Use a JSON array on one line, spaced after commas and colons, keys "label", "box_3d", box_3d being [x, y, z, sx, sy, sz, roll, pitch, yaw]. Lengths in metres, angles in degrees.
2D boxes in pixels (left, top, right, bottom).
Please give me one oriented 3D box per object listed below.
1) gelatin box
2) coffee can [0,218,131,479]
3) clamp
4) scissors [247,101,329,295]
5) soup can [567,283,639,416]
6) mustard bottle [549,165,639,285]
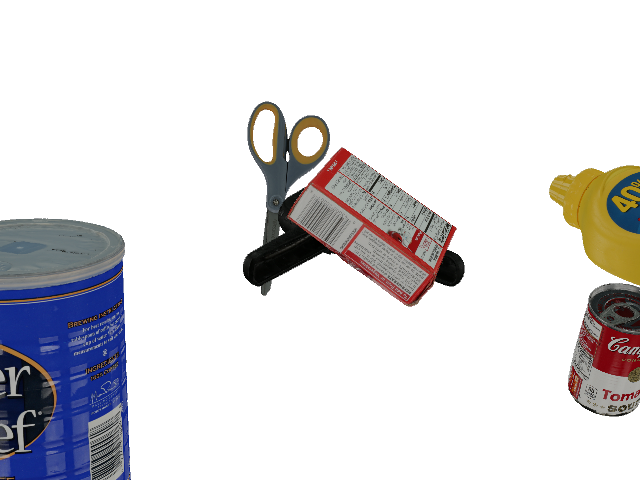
[{"label": "gelatin box", "box_3d": [0.032, -0.009, 0.623, 0.089, 0.030, 0.073, 36, 26, 0]}, {"label": "coffee can", "box_3d": [-0.150, 0.069, 0.549, 0.103, 0.140, 0.103, 1, 16, 0]}, {"label": "clamp", "box_3d": [0.026, -0.007, 0.867, 0.164, 0.036, 0.210, 4, 19, -1]}, {"label": "scissors", "box_3d": [-0.029, -0.048, 1.110, 0.096, 0.202, 0.016, -8, -8, -9]}, {"label": "soup can", "box_3d": [0.264, 0.099, 0.958, 0.068, 0.102, 0.068, 3, 35, -2]}, {"label": "mustard bottle", "box_3d": [0.222, -0.003, 0.660, 0.096, 0.058, 0.192, -28, 37, -30]}]
